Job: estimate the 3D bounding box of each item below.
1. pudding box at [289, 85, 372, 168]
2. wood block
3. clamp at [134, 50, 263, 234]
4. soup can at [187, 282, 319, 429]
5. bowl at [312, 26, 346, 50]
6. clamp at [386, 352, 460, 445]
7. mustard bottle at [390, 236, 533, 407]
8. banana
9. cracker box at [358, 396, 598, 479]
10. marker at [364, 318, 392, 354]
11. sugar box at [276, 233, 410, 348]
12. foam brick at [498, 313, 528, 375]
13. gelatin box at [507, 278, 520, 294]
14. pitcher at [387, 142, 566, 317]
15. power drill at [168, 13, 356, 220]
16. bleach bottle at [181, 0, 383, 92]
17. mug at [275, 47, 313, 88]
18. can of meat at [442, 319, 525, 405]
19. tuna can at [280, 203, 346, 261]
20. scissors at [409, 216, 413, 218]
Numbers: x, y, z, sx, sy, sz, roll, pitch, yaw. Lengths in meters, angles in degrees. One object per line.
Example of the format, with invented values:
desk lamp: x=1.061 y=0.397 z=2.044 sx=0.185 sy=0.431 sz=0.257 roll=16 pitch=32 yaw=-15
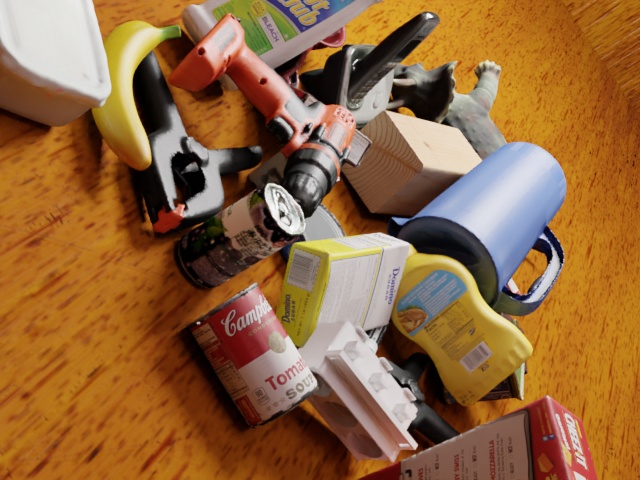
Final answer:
pudding box: x=-0.009 y=-0.132 z=1.184 sx=0.113 sy=0.039 sz=0.090 roll=31 pitch=3 yaw=-38
wood block: x=0.121 y=-0.090 z=1.328 sx=0.205 sy=0.090 sz=0.091 roll=3 pitch=50 yaw=-58
clamp: x=-0.130 y=-0.083 z=0.980 sx=0.164 sy=0.036 sz=0.210 roll=44 pitch=29 yaw=-18
soup can: x=-0.055 y=0.096 z=0.881 sx=0.102 sy=0.069 sz=0.068 roll=58 pitch=27 yaw=0
bowl: x=-0.039 y=-0.293 z=1.329 sx=0.162 sy=0.055 sz=0.162 roll=39 pitch=32 yaw=-31
clamp: x=0.091 y=0.168 z=1.075 sx=0.171 sy=0.039 sz=0.120 roll=6 pitch=46 yaw=-57
mustard bottle: x=0.128 y=0.074 z=1.124 sx=0.192 sy=0.096 sz=0.058 roll=50 pitch=13 yaw=9
banana: x=-0.171 y=-0.139 z=0.948 sx=0.037 sy=0.069 sz=0.197 roll=93 pitch=1 yaw=-49
cracker box: x=0.126 y=0.245 z=0.860 sx=0.072 sy=0.214 sz=0.164 roll=35 pitch=35 yaw=-39
marker: x=0.063 y=0.091 z=1.132 sx=0.020 sy=0.020 sz=0.121 roll=53 pitch=28 yaw=-9
sugar box: x=0.023 y=0.045 z=1.038 sx=0.048 sy=0.093 sz=0.176 roll=20 pitch=12 yaw=25
foam brick: x=0.218 y=0.132 z=1.308 sx=0.053 sy=0.051 sz=0.078 roll=44 pitch=30 yaw=-26
gelatin box: x=0.197 y=0.048 z=1.339 sx=0.089 sy=0.073 sz=0.030 roll=59 pitch=27 yaw=3
pitcher: x=0.203 y=-0.014 z=1.239 sx=0.242 sy=0.145 sz=0.149 roll=-41 pitch=112 yaw=-44
power drill: x=-0.054 y=-0.119 z=1.028 sx=0.187 sy=0.057 sz=0.184 roll=42 pitch=32 yaw=-13
bleach bottle: x=-0.016 y=-0.262 z=1.132 sx=0.102 sy=0.250 sz=0.068 roll=57 pitch=-7 yaw=-5
mug: x=-0.046 y=-0.225 z=1.221 sx=0.081 sy=0.093 sz=0.117 roll=-59 pitch=133 yaw=-65
can of meat: x=0.182 y=0.138 z=1.195 sx=0.102 sy=0.084 sz=0.057 roll=-69 pitch=146 yaw=-58
tuna can: x=-0.007 y=0.001 z=1.095 sx=0.086 sy=0.034 sz=0.086 roll=39 pitch=32 yaw=-31
scissors: x=0.128 y=0.042 z=1.293 sx=0.096 sy=0.016 sz=0.201 roll=45 pitch=30 yaw=-16
